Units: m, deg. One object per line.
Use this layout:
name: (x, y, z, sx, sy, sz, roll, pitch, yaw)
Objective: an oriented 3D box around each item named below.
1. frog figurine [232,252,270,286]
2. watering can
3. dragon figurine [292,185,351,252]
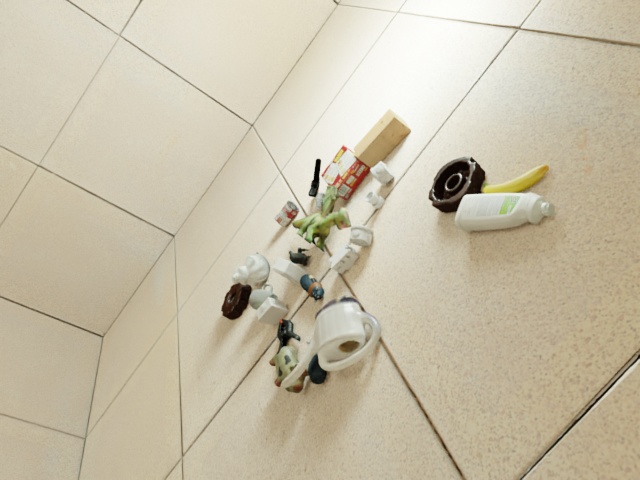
frog figurine: (-0.296, 0.133, 2.196, 0.123, 0.135, 0.161, 23, 29, 33)
watering can: (0.023, 0.298, 1.542, 0.345, 0.230, 0.102, -27, -52, 17)
dragon figurine: (0.006, -0.099, 1.976, 0.121, 0.242, 0.415, 28, 6, -29)
